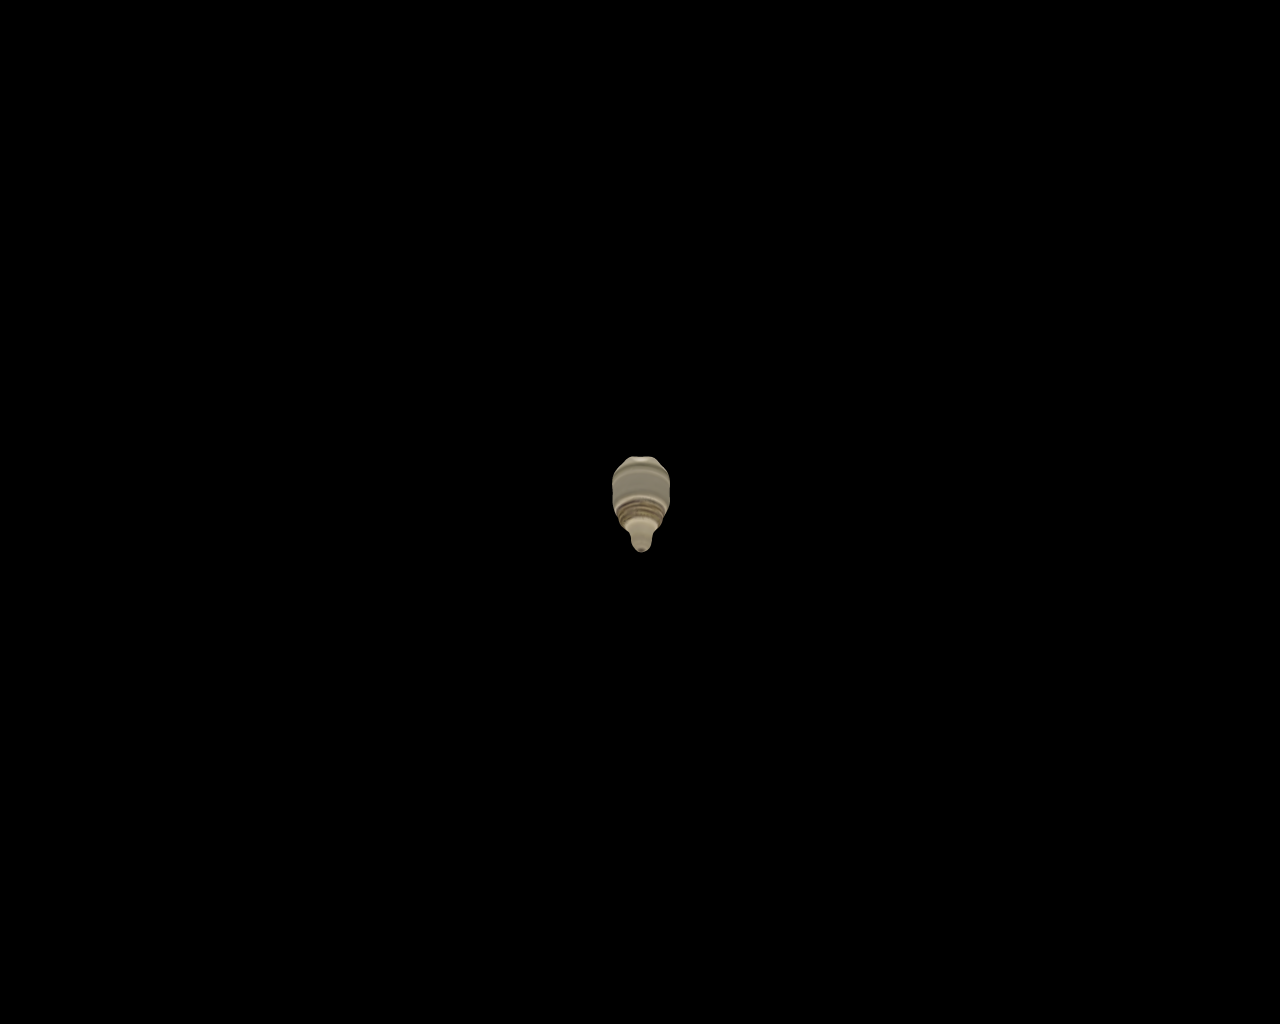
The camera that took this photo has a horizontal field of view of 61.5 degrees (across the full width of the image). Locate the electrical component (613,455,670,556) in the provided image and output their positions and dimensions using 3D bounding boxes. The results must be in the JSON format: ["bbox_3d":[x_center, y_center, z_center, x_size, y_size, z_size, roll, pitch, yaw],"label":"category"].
[{"bbox_3d":[0.001,-0.003,0.650,0.035,0.061,0.035,0,-33,0],"label":"electrical component"}]
